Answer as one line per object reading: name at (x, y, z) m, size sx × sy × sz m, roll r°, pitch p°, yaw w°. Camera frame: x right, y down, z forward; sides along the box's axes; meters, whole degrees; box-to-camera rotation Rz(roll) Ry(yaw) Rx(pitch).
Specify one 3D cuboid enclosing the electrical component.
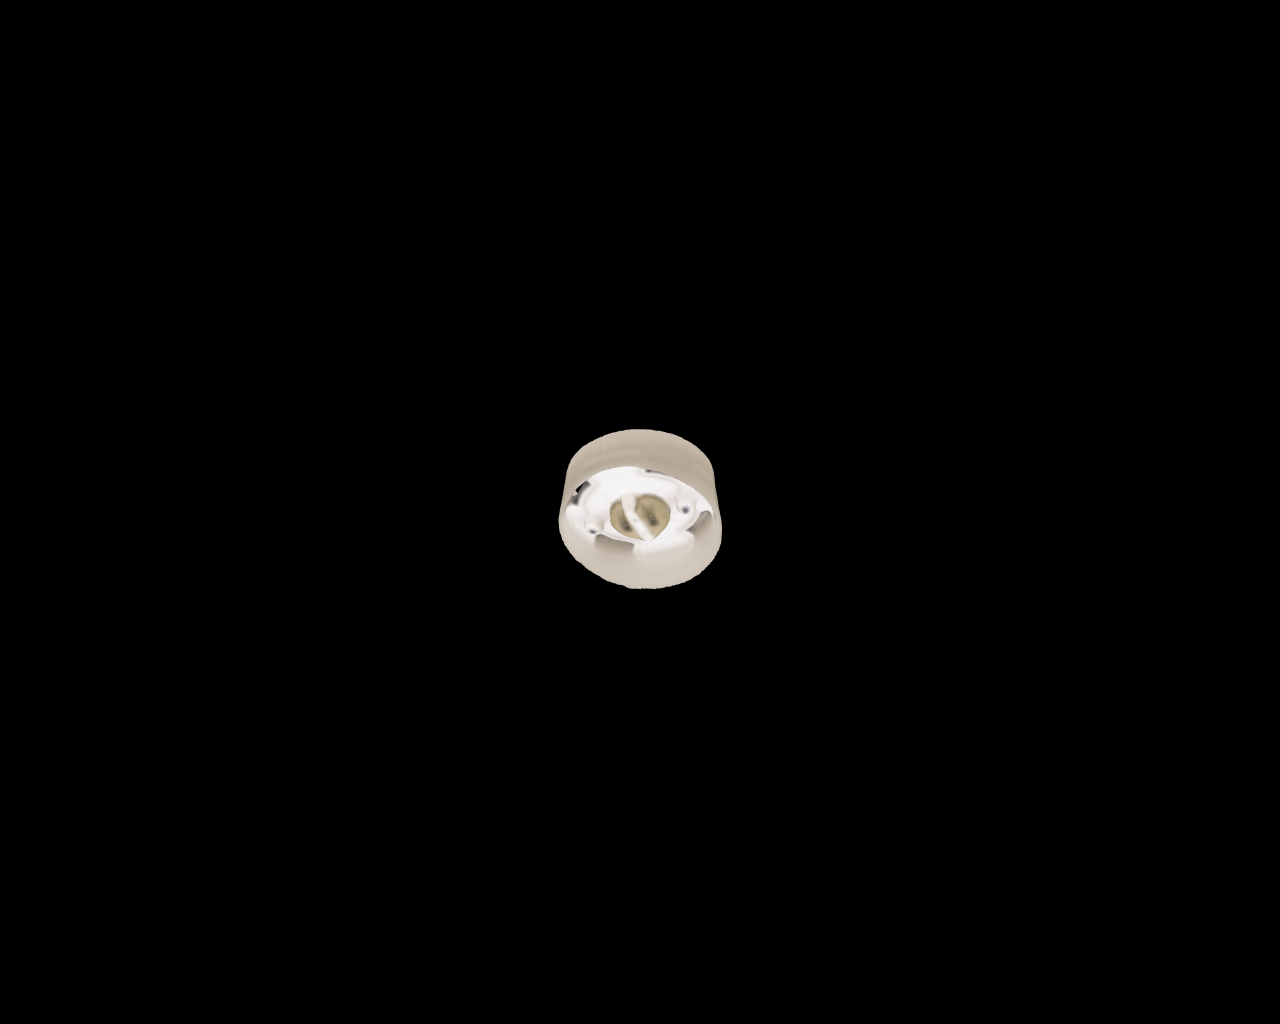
electrical component at (0.001, -0.003, 0.650) m, size 0.099 × 0.064 × 0.099 m, roll 0°, pitch -35°, yaw 0°
